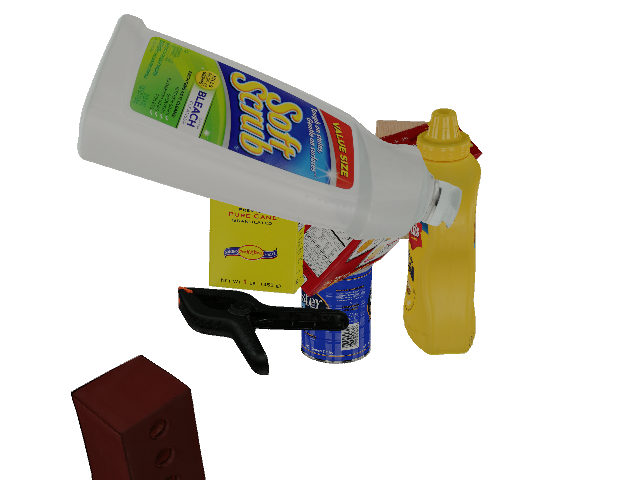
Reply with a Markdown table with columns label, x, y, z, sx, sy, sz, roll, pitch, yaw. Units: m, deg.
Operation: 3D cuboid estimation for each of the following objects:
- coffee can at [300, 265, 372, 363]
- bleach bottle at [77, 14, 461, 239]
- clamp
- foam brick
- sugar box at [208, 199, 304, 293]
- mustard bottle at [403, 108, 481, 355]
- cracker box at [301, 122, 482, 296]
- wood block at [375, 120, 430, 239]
| label | x | y | z | sx | sy | sz | roll | pitch | yaw |
| --- | --- | --- | --- | --- | --- | --- | --- | --- | --- |
| coffee can | 0.023 | 0.090 | 1.524 | 0.103 | 0.140 | 0.103 | 0 | 20 | 0 |
| bleach bottle | -0.027 | -0.065 | 0.713 | 0.250 | 0.102 | 0.068 | 17 | -33 | -6 |
| clamp | -0.094 | 0.097 | 1.256 | 0.210 | 0.036 | 0.164 | 13 | 23 | 27 |
| foam brick | -0.108 | 0.119 | 0.640 | 0.052 | 0.078 | 0.051 | -30 | 39 | -34 |
| sugar box | -0.062 | -0.039 | 1.060 | 0.093 | 0.176 | 0.048 | 4 | 16 | 11 |
| mustard bottle | 0.096 | -0.011 | 0.848 | 0.058 | 0.192 | 0.096 | -2 | 26 | -1 |
| cracker box | 0.067 | -0.042 | 1.251 | 0.163 | 0.072 | 0.214 | -24 | -20 | -51 |
| wood block | 0.122 | -0.088 | 1.497 | 0.091 | 0.090 | 0.206 | 3 | 29 | 0 |
